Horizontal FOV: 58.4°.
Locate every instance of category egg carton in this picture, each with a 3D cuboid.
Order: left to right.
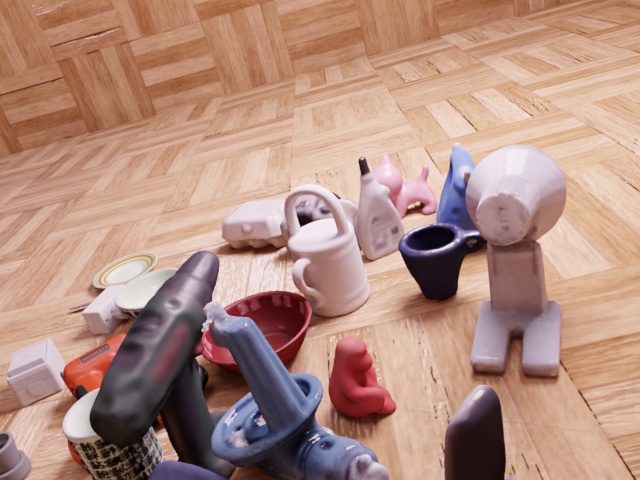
[{"bbox_3d":[-0.117,-0.030,1.123,0.150,0.069,0.107,-3,29,26],"label":"egg carton"}]

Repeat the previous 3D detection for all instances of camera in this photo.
[{"bbox_3d":[0.012,-0.045,1.043,0.142,0.101,0.137,-5,28,22],"label":"camera"}]

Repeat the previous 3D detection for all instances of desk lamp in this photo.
[{"bbox_3d":[0.230,0.013,0.675,0.117,0.214,0.203,-4,29,24],"label":"desk lamp"}]

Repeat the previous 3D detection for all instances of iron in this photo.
[{"bbox_3d":[0.241,-0.092,0.957,0.118,0.142,0.258,-11,27,11],"label":"iron"}]

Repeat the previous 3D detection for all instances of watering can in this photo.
[{"bbox_3d":[0.006,0.003,0.845,0.100,0.194,0.173,-10,27,12],"label":"watering can"}]

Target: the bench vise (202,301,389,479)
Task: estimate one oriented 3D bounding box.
[{"bbox_3d":[-0.024,0.155,0.534,0.206,0.220,0.122,0,30,29],"label":"bench vise"}]

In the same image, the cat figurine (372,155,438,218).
[{"bbox_3d":[0.145,-0.102,1.057,0.127,0.118,0.067,-13,26,6],"label":"cat figurine"}]

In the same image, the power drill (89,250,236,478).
[{"bbox_3d":[-0.144,0.151,0.624,0.075,0.209,0.230,-5,28,22],"label":"power drill"}]

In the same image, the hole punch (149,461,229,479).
[{"bbox_3d":[-0.123,0.268,0.516,0.108,0.091,0.101,1,31,31],"label":"hole punch"}]

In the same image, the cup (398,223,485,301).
[{"bbox_3d":[0.175,0.033,0.802,0.117,0.095,0.091,-11,27,10],"label":"cup"}]

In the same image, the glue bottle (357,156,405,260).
[{"bbox_3d":[0.089,-0.056,0.937,0.078,0.173,0.037,-23,27,-14],"label":"glue bottle"}]

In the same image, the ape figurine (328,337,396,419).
[{"bbox_3d":[0.042,0.151,0.650,0.076,0.092,0.078,-8,27,16],"label":"ape figurine"}]

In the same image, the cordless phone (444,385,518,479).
[{"bbox_3d":[0.094,0.204,0.410,0.093,0.185,0.148,8,35,40],"label":"cordless phone"}]
